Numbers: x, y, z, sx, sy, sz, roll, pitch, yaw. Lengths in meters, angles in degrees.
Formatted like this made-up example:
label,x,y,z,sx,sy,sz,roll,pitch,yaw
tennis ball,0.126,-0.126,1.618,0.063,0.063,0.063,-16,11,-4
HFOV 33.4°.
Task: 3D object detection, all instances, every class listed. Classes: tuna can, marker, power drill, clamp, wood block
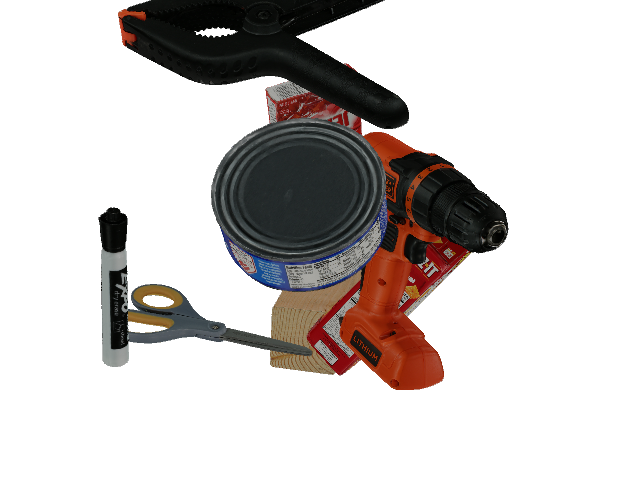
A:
label,x,y,z,sx,sy,sz,roll,pitch,yaw
tuna can,-0.009,-0.018,0.531,0.086,0.086,0.034,0,-33,8
marker,-0.142,0.033,0.735,0.020,0.121,0.020,4,29,-2
power drill,0.077,0.022,0.859,0.057,0.188,0.185,-5,26,-27
clamp,-0.034,-0.135,0.733,0.210,0.164,0.036,-2,-42,-2
wood block,-0.003,0.097,1.477,0.091,0.090,0.206,6,20,8

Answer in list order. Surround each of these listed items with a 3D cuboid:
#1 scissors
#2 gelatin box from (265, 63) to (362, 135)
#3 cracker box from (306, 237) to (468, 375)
label,x,y,z,sx,sy,sz,roll,pitch,yaw
scissors,-0.108,0.077,1.039,0.201,0.016,0.096,3,32,-1
gelatin box,-0.005,-0.121,1.017,0.089,0.073,0.030,-20,45,-16
cracker box,0.095,0.047,1.270,0.214,0.072,0.163,-49,-9,33
